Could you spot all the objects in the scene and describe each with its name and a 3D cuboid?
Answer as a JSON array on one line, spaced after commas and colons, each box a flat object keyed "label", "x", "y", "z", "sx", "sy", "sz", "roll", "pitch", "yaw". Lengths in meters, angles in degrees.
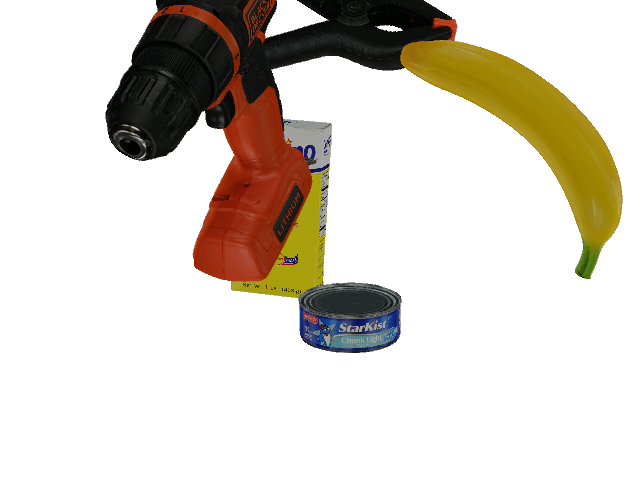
[{"label": "banana", "x": 0.135, "y": -0.070, "z": 0.697, "sx": 0.070, "sy": 0.198, "sz": 0.037, "roll": -40, "pitch": -9, "yaw": 11}, {"label": "tuna can", "x": 0.024, "y": 0.064, "z": 0.888, "sx": 0.086, "sy": 0.034, "sz": 0.086, "roll": 0, "pitch": 15, "yaw": 0}, {"label": "clamp", "x": 0.020, "y": -0.179, "z": 0.845, "sx": 0.171, "sy": 0.120, "sz": 0.039, "roll": 2, "pitch": -28, "yaw": -4}, {"label": "power drill", "x": -0.056, "y": -0.063, "z": 0.618, "sx": 0.057, "sy": 0.184, "sz": 0.188, "roll": 12, "pitch": -40, "yaw": 17}, {"label": "sugar box", "x": -0.041, "y": -0.033, "z": 1.080, "sx": 0.093, "sy": 0.176, "sz": 0.048, "roll": 5, "pitch": 16, "yaw": 12}]
